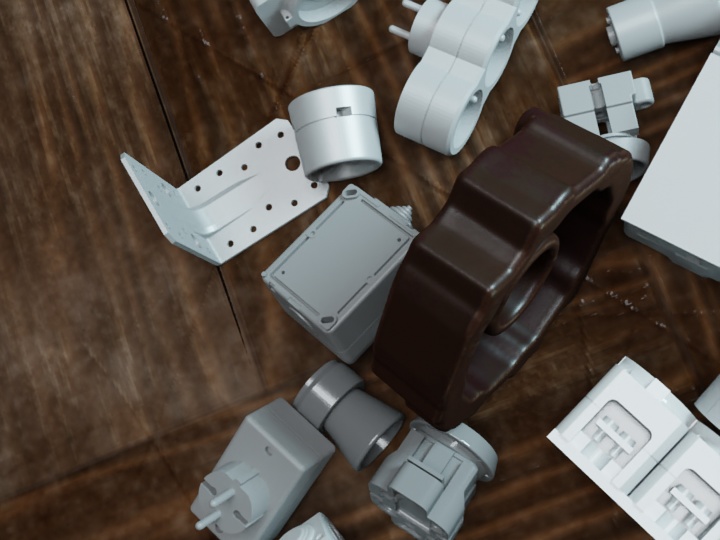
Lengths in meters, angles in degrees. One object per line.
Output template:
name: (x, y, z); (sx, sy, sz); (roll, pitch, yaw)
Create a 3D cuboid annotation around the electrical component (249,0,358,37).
electrical component: (-0.033, -0.199, 0.706); (0.089, 0.050, 0.055); (-30, 75, 6)

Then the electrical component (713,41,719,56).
electrical component: (0.252, -0.144, 0.634); (0.056, 0.050, 0.089); (29, 87, 16)

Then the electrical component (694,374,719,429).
electrical component: (0.219, 0.054, 0.563); (0.043, 0.043, 0.081); (41, 102, 16)

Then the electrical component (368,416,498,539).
electrical component: (0.043, 0.119, 0.622); (0.058, 0.078, 0.057); (30, 68, 18)

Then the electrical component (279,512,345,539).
electrical component: (-0.023, 0.184, 0.619); (0.051, 0.080, 0.080); (-35, 74, -1)

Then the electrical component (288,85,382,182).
electrical component: (-0.014, -0.085, 0.680); (0.055, 0.055, 0.047); (-12, 81, 10)

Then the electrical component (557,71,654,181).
electrical component: (0.147, -0.082, 0.649); (0.066, 0.048, 0.055); (-12, 70, 10)

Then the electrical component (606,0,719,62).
electrical component: (0.184, -0.154, 0.656); (0.065, 0.044, 0.044); (-18, 76, 13)

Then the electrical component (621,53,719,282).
electrical component: (0.256, -0.028, 0.603); (0.186, 0.060, 0.105); (29, 89, 15)

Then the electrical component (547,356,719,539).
electrical component: (0.179, 0.121, 0.580); (0.150, 0.089, 0.061); (43, 91, 16)

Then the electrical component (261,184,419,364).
electrical component: (0.000, 0.000, 0.653); (0.062, 0.061, 0.096); (38, 78, 29)

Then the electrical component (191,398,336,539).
electrical component: (-0.068, 0.128, 0.625); (0.047, 0.076, 0.083); (40, 118, 16)

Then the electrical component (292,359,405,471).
electrical component: (-0.007, 0.087, 0.650); (0.055, 0.045, 0.045); (40, 90, 16)

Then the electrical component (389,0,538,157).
electrical component: (0.055, -0.147, 0.676); (0.074, 0.052, 0.138); (26, 87, 16)
